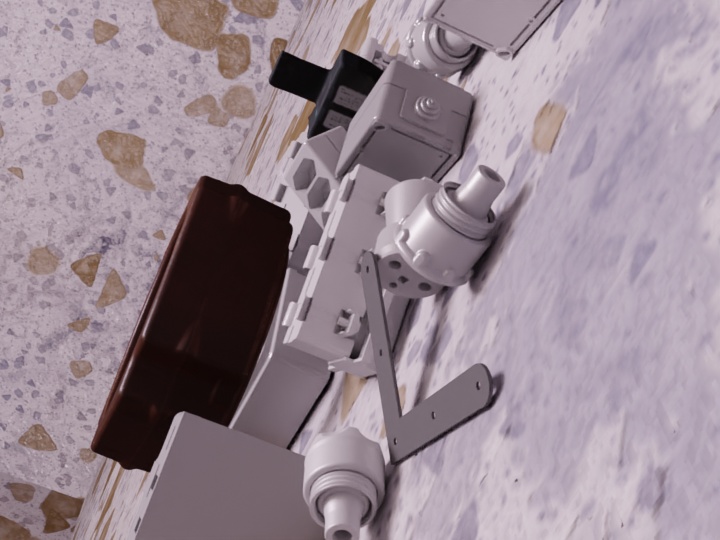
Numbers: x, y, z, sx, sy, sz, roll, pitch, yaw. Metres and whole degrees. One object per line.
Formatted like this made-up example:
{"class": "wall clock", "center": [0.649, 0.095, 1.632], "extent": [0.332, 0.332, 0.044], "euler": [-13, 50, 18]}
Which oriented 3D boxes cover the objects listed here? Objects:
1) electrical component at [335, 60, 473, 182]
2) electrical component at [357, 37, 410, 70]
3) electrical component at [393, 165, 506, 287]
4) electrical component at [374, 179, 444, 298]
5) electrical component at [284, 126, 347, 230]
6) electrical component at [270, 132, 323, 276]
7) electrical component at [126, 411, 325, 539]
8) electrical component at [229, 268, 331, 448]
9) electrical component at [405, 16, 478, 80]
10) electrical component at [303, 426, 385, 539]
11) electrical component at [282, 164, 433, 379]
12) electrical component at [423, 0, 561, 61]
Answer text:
{"class": "electrical component", "center": [0.032, -0.095, 0.719], "extent": [0.096, 0.062, 0.061], "euler": [132, 157, -58]}
{"class": "electrical component", "center": [0.007, -0.154, 0.968], "extent": [0.089, 0.050, 0.055], "euler": [129, 160, -54]}
{"class": "electrical component", "center": [0.050, -0.026, 0.557], "extent": [0.062, 0.048, 0.048], "euler": [-54, 17, 27]}
{"class": "electrical component", "center": [0.032, -0.018, 0.617], "extent": [0.045, 0.045, 0.055], "euler": [126, 161, -49]}
{"class": "electrical component", "center": [0.003, -0.061, 0.783], "extent": [0.076, 0.083, 0.047], "euler": [-28, -15, -36]}
{"class": "electrical component", "center": [-0.041, -0.053, 0.934], "extent": [0.079, 0.063, 0.121], "euler": [12, 77, 37]}
{"class": "electrical component", "center": [-0.093, 0.190, 0.645], "extent": [0.060, 0.105, 0.186], "euler": [159, 133, -74]}
{"class": "electrical component", "center": [-0.063, 0.074, 0.845], "extent": [0.108, 0.056, 0.108], "euler": [-83, 19, -52]}
{"class": "electrical component", "center": [0.063, -0.160, 0.748], "extent": [0.048, 0.048, 0.062], "euler": [-69, 19, -8]}
{"class": "electrical component", "center": [-0.008, 0.115, 0.558], "extent": [0.062, 0.043, 0.043], "euler": [-88, 24, -57]}
{"class": "electrical component", "center": [0.000, 0.000, 0.683], "extent": [0.079, 0.063, 0.121], "euler": [151, 140, -71]}
{"class": "electrical component", "center": [0.083, -0.177, 0.642], "extent": [0.096, 0.062, 0.061], "euler": [134, 156, -61]}
